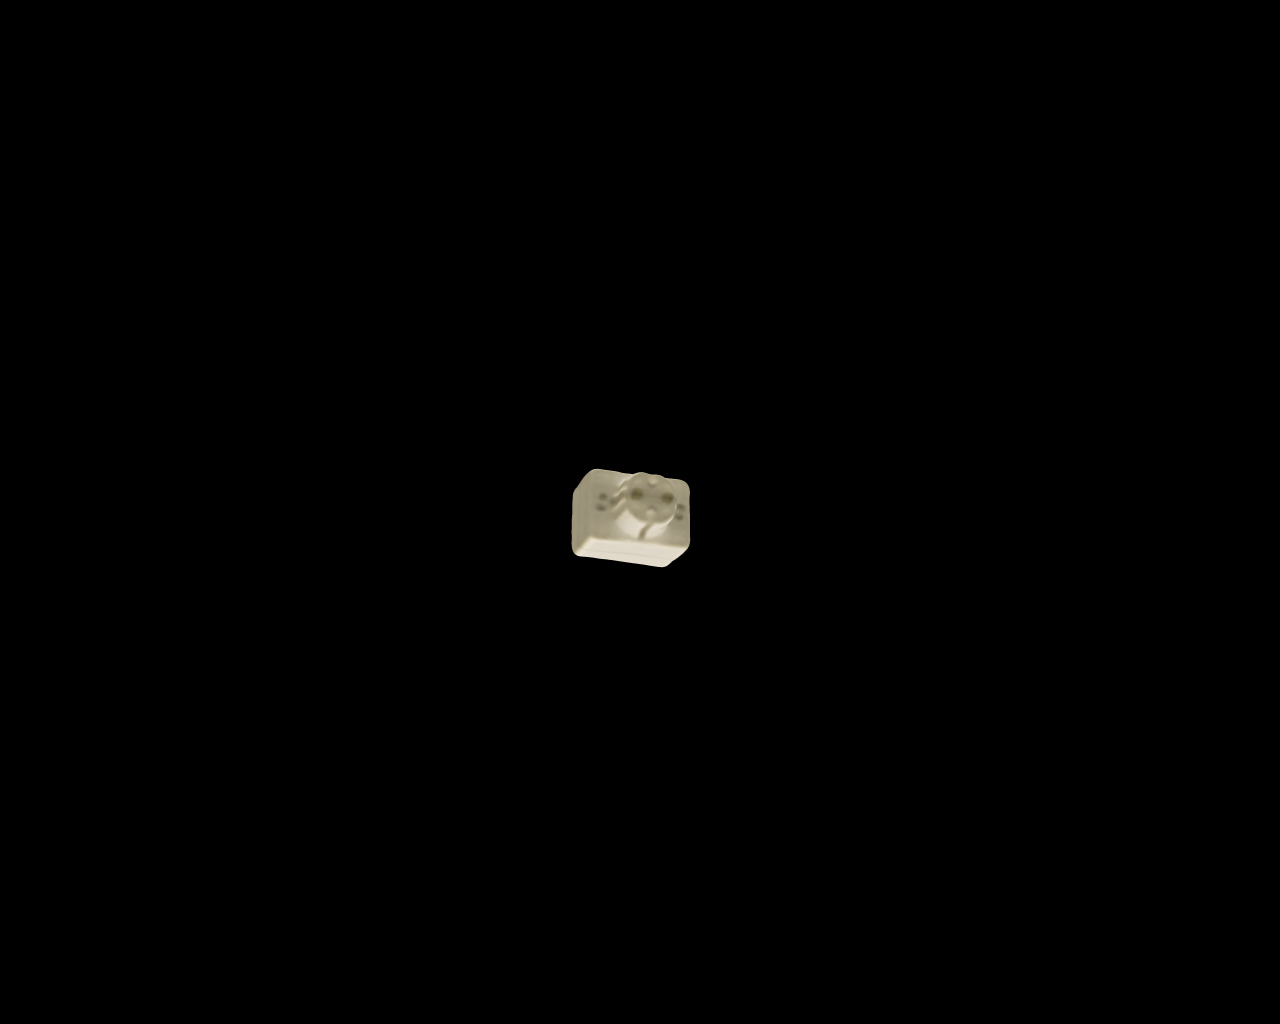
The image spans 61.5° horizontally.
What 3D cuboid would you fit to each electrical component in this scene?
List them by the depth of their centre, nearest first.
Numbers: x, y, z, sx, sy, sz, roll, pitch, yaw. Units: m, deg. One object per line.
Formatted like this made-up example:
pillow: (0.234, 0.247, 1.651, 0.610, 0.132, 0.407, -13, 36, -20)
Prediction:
electrical component: (0.001, -0.003, 0.650, 0.066, 0.047, 0.076, 8, -23, -18)
